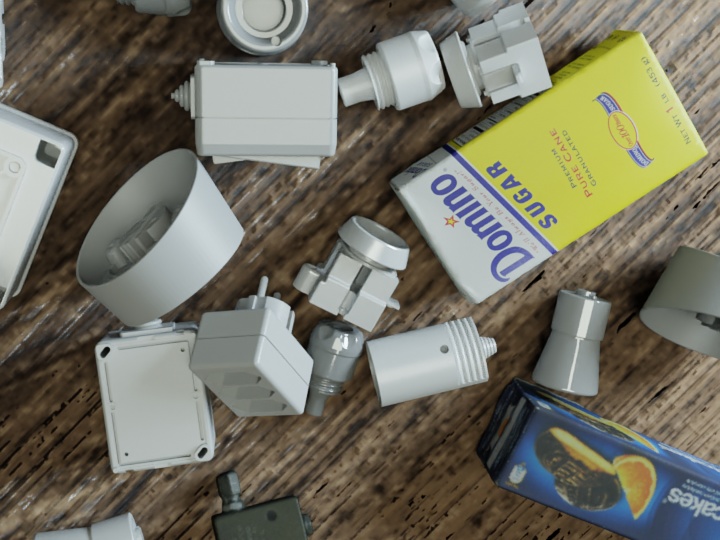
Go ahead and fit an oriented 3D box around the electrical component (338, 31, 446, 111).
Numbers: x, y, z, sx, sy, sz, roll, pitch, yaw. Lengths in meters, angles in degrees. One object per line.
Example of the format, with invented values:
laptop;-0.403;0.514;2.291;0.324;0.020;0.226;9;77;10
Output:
electrical component;0.018;-0.117;0.652;0.062;0.043;0.043;-19;104;-1

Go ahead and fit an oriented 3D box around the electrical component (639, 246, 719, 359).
electrical component;0.235;0.026;0.685;0.099;0.099;0.064;23;92;-11

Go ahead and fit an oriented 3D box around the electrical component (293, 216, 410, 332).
electrical component;0.000;0.000;0.675;0.066;0.048;0.055;27;105;-12

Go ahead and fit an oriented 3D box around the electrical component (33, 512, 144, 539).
electrical component;-0.173;0.182;0.696;0.065;0.044;0.044;-16;104;-8

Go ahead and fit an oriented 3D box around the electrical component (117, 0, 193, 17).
electrical component;-0.129;-0.167;0.627;0.061;0.035;0.035;3;102;-5

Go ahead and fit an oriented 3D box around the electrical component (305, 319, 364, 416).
electrical component;-0.021;0.064;0.692;0.035;0.035;0.061;16;102;-10

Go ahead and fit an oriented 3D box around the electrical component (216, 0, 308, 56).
electrical component;-0.057;-0.153;0.632;0.055;0.047;0.055;-2;103;-7

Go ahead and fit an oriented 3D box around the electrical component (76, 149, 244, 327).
electrical component;-0.119;-0.017;0.631;0.099;0.099;0.064;-37;111;2

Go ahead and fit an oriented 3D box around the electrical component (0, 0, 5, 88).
electrical component;-0.235;-0.143;0.608;0.057;0.058;0.078;-1;103;-10

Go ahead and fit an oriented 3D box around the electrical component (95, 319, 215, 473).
electrical component;-0.127;0.070;0.670;0.062;0.061;0.096;-7;95;-6

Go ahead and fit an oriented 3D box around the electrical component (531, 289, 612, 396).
electrical component;0.141;0.045;0.705;0.044;0.044;0.065;11;96;-9

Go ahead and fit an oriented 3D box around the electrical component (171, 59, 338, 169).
electrical component;-0.063;-0.093;0.637;0.096;0.061;0.061;0;102;-7

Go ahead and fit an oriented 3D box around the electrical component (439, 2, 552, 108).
electrical component;0.081;-0.127;0.652;0.055;0.066;0.048;-19;131;10

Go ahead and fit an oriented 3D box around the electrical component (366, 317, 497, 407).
electrical component;0.048;0.058;0.694;0.081;0.043;0.043;-13;104;-4

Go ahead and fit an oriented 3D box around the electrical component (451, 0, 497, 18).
electrical component;0.063;-0.185;0.642;0.045;0.045;0.055;-42;105;3

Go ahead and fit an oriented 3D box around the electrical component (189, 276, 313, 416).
electrical component;-0.062;0.041;0.660;0.047;0.076;0.065;-5;145;23

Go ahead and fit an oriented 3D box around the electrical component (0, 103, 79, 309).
electrical component;-0.237;-0.048;0.629;0.109;0.056;0.108;22;99;-11
